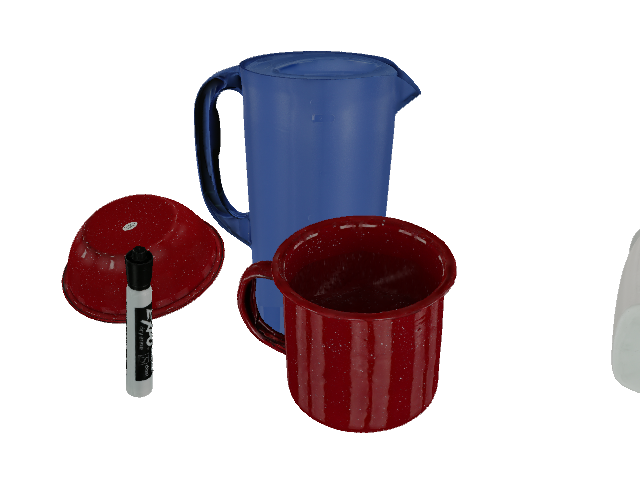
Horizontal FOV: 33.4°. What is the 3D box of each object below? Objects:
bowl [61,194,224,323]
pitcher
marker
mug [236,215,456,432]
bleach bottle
[{"bbox_3d":[-0.176,0.005,1.022,0.162,0.055,0.162,-6,40,5],"label":"bowl"},{"bbox_3d":[-0.013,-0.038,0.914,0.144,0.243,0.149,-13,24,-36],"label":"pitcher"},{"bbox_3d":[-0.125,0.056,0.733,0.020,0.121,0.020,4,33,-3],"label":"marker"},{"bbox_3d":[0.011,0.043,0.559,0.117,0.081,0.093,9,34,16],"label":"mug"},{"bbox_3d":[0.266,0.034,0.755,0.103,0.068,0.250,9,21,17],"label":"bleach bottle"}]
